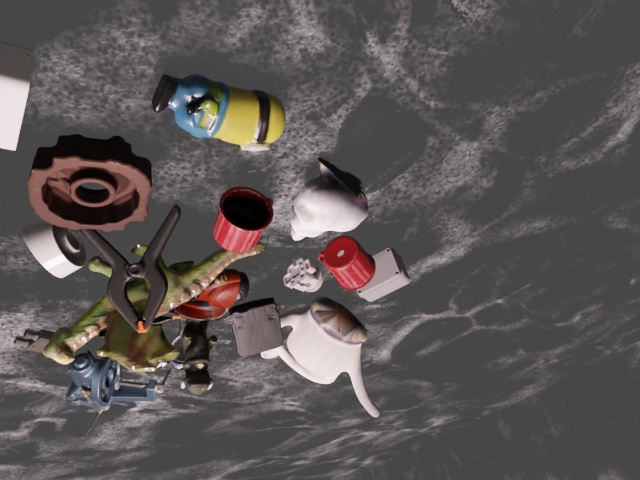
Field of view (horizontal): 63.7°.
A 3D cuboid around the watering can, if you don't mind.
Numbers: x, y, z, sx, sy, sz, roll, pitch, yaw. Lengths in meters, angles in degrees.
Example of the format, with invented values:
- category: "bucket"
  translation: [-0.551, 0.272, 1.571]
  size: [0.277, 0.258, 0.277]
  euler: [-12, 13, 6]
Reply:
- category: "watering can"
  translation: [0.042, 0.277, 1.253]
  size: [0.348, 0.106, 0.220]
  euler: [33, 120, 2]

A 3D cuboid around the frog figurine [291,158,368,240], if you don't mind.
- category: "frog figurine"
  translation: [0.003, -0.045, 0.898]
  size: [0.157, 0.124, 0.137]
  euler: [-50, 153, 22]

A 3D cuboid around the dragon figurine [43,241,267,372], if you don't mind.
- category: "dragon figurine"
  translation: [-0.286, 0.124, 0.909]
  size: [0.410, 0.248, 0.119]
  euler: [-13, 139, -1]
